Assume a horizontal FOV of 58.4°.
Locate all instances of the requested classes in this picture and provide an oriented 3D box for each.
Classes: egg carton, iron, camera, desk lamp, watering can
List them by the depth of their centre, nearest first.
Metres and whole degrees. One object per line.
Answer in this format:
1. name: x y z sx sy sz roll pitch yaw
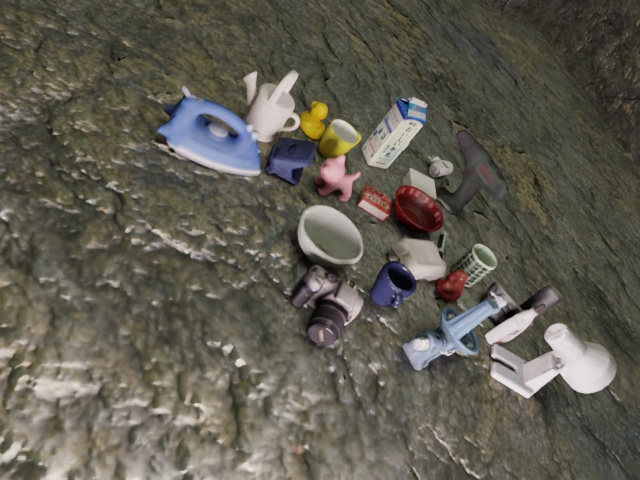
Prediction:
1. camera: 0.014 0.136 1.178 0.143 0.100 0.137 35 41 -6
2. iron: -0.228 -0.249 1.310 0.259 0.141 0.118 22 43 -20
3. desk lamp: 0.553 0.291 1.361 0.203 0.213 0.118 30 41 -11
4. watering can: -0.121 -0.353 1.444 0.173 0.193 0.101 24 43 -18
5. egg carton: 0.249 0.051 1.457 0.151 0.069 0.107 4 52 -35

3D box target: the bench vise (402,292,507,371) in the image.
1. bench vise: 0.300 0.204 1.243 0.121 0.219 0.208 49 41 10

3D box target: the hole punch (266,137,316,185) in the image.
1. hole punch: -0.073 -0.209 1.431 0.101 0.091 0.108 27 42 -15

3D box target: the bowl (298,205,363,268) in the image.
1. bowl: 0.012 0.005 1.315 0.168 0.074 0.167 21 44 -21

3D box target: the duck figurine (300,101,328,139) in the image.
1. duck figurine: -0.008 -0.342 1.605 0.078 0.086 0.104 2 53 -36

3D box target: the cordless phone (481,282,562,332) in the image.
1. cordless phone: 0.525 0.149 1.490 0.147 0.184 0.094 49 41 11

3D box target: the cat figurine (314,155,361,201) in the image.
1. cat figurine: 0.045 -0.166 1.460 0.128 0.117 0.067 8 49 -32

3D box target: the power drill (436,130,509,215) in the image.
1. power drill: 0.436 -0.184 1.705 0.229 0.208 0.076 45 41 6

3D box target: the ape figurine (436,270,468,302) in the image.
1. ape figurine: 0.340 0.109 1.456 0.078 0.092 0.076 -13 62 -43

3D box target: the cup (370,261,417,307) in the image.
1. cup: 0.159 0.119 1.308 0.092 0.094 0.117 25 42 -17

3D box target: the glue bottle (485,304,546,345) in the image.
1. glue bottle: 0.493 0.205 1.424 0.078 0.173 0.037 -1 55 -38
